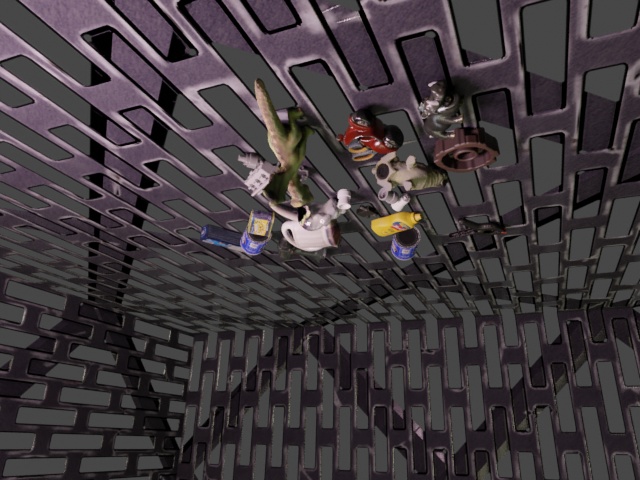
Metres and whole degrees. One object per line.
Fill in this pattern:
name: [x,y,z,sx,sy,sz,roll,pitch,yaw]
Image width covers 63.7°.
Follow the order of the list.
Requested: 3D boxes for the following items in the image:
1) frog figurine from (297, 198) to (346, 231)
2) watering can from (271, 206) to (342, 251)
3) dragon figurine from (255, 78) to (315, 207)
frog figurine: [0.005,-0.090,1.795,0.159,0.121,0.138,2,-167,-26]
watering can: [-0.044,-0.048,1.924,0.224,0.106,0.341,-4,149,17]
dragon figurine: [-0.100,-0.207,1.335,0.122,0.247,0.404,-2,160,21]
